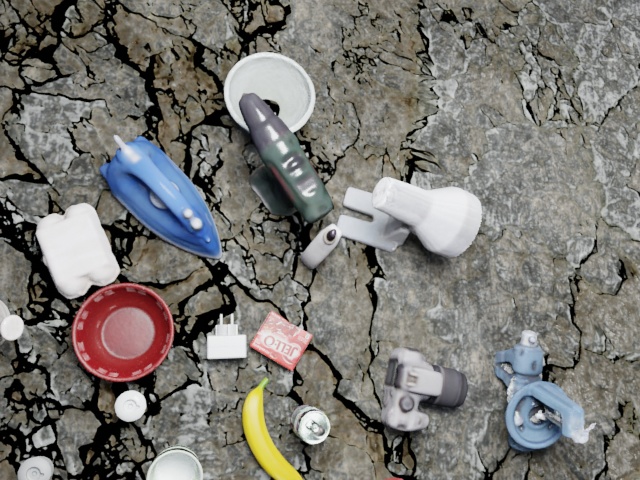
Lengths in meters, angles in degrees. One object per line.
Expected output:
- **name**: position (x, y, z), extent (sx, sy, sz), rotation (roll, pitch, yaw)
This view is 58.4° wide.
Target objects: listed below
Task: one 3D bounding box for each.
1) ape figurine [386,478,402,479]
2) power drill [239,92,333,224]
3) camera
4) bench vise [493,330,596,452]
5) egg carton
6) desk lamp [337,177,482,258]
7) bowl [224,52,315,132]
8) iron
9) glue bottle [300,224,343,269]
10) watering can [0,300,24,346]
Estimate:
- **ape figurine**: position (0.126, 0.445, 0.969), extent (0.076, 0.092, 0.078), rotation (31, 76, -3)
- **power drill**: position (-0.069, -0.121, 0.985), extent (0.076, 0.208, 0.229), rotation (-37, 87, -14)
- **camera**: position (0.188, 0.270, 1.010), extent (0.137, 0.100, 0.143), rotation (13, 77, -7)
- **bench vise**: position (0.369, 0.267, 0.982), extent (0.121, 0.219, 0.207), rotation (-18, 83, -13)
- **egg carton**: position (-0.410, 0.018, 0.968), extent (0.107, 0.069, 0.150), rotation (-24, 84, -14)
- **desk lamp**: position (0.150, -0.041, 1.006), extent (0.203, 0.213, 0.118), rotation (16, 77, -6)
- **bowl**: position (-0.097, -0.260, 1.076), extent (0.167, 0.074, 0.167), rotation (2, 79, -10)
- **iron**: position (-0.258, -0.072, 0.976), extent (0.258, 0.141, 0.119), rotation (45, 75, 1)
- **glue bottle**: position (0.009, 0.004, 0.993), extent (0.037, 0.173, 0.078), rotation (40, 75, 0)
- **watering can**: position (-0.541, 0.121, 0.860), extent (0.173, 0.194, 0.101), rotation (-14, 82, -12)
